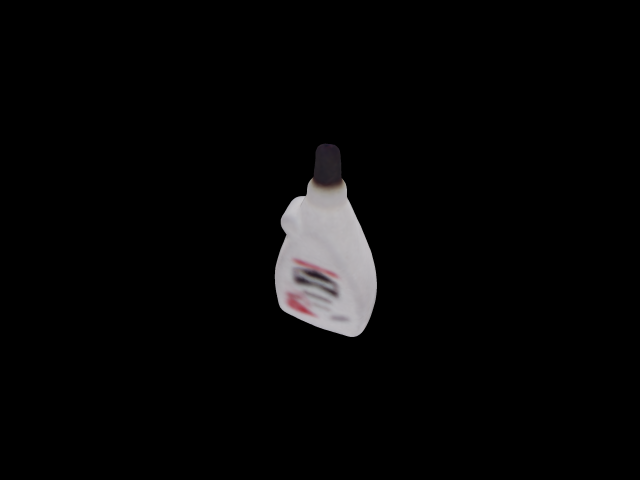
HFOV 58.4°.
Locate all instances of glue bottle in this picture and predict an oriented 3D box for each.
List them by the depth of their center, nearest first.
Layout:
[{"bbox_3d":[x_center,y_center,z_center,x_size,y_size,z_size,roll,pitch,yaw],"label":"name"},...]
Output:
[{"bbox_3d":[0.004,0.001,0.400,0.078,0.173,0.037,15,51,14],"label":"glue bottle"}]
